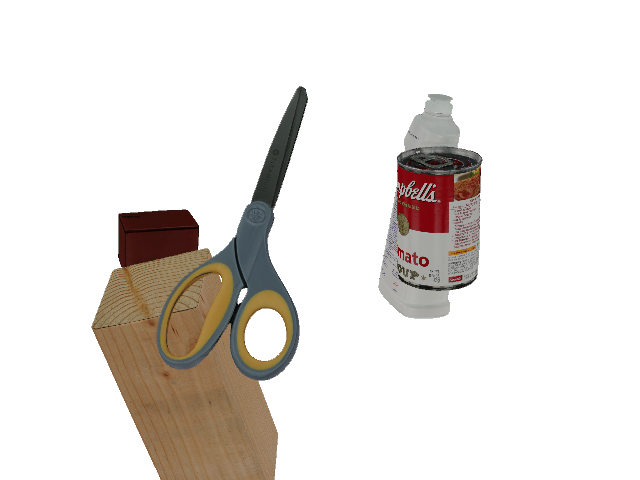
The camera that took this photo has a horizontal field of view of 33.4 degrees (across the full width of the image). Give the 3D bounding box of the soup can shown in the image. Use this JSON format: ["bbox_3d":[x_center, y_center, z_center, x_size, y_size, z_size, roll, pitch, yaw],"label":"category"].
[{"bbox_3d":[0.095,-0.019,0.865,0.068,0.102,0.068,-1,21,0],"label":"soup can"}]

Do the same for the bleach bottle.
[{"bbox_3d":[0.124,-0.043,1.241,0.068,0.251,0.103,-1,22,-22],"label":"bleach bottle"}]

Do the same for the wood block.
[{"bbox_3d":[-0.108,0.124,0.906,0.090,0.206,0.091,-12,29,9],"label":"wood block"}]

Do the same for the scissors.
[{"bbox_3d":[-0.027,0.001,0.672,0.096,0.201,0.016,30,-14,15],"label":"scissors"}]

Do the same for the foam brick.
[{"bbox_3d":[-0.171,0.001,1.123,0.078,0.051,0.053,-4,23,-17],"label":"foam brick"}]
